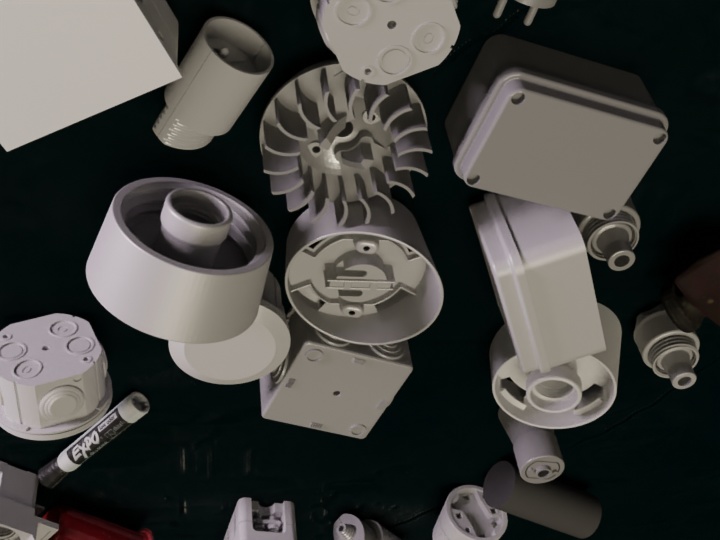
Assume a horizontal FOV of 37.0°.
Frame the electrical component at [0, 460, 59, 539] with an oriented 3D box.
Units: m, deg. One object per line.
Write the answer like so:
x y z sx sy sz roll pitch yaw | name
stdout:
-0.277 0.184 0.826 0.081 0.063 0.042 31 120 -31 | electrical component

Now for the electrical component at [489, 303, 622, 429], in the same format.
0.146 0.070 0.802 0.099 0.064 0.099 5 133 5 | electrical component

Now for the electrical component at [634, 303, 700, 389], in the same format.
0.228 0.058 0.788 0.043 0.062 0.043 -4 133 -4 | electrical component

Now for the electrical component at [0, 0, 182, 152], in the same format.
-0.178 -0.162 0.527 0.105 0.060 0.186 -21 132 10 | electrical component

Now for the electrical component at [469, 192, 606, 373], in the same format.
0.118 0.005 0.712 0.057 0.078 0.113 -18 132 4 | electrical component

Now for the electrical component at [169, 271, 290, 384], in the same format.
-0.088 0.035 0.727 0.080 0.051 0.080 -4 133 -5 | electrical component

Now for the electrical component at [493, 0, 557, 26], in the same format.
0.096 -0.167 0.574 0.077 0.044 0.079 9 130 -17 | electrical component

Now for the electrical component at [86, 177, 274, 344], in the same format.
-0.104 -0.014 0.646 0.108 0.108 0.060 12 123 -19 | electrical component

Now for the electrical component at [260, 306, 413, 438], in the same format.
-0.019 0.072 0.772 0.100 0.048 0.099 15 128 -21 | electrical component

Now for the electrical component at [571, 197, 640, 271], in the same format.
0.162 -0.026 0.701 0.043 0.062 0.043 -4 133 -5 | electrical component

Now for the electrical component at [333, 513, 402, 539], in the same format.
0.008 0.241 0.934 0.043 0.043 0.081 -32 129 20 | electrical component

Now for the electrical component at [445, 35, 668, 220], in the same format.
0.117 -0.083 0.645 0.113 0.057 0.078 12 129 -19 | electrical component

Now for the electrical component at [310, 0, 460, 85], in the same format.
0.014 -0.144 0.579 0.080 0.051 0.080 -4 132 -5 | electrical component

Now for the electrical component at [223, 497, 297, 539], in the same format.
-0.088 0.244 0.915 0.050 0.055 0.089 9 130 -16 | electrical component

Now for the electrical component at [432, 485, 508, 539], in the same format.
0.093 0.220 0.922 0.055 0.055 0.047 7 134 -15 | electrical component

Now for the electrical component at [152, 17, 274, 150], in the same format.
-0.087 -0.099 0.609 0.043 0.043 0.081 21 134 -25 | electrical component

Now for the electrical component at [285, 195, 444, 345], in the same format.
0.000 0.000 0.698 0.099 0.064 0.099 -5 135 -5 | electrical component

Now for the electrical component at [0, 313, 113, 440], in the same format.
-0.209 0.071 0.724 0.080 0.080 0.051 -1 127 -8 | electrical component

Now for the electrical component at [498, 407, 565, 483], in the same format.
0.136 0.133 0.840 0.044 0.065 0.044 -4 133 -5 | electrical component
